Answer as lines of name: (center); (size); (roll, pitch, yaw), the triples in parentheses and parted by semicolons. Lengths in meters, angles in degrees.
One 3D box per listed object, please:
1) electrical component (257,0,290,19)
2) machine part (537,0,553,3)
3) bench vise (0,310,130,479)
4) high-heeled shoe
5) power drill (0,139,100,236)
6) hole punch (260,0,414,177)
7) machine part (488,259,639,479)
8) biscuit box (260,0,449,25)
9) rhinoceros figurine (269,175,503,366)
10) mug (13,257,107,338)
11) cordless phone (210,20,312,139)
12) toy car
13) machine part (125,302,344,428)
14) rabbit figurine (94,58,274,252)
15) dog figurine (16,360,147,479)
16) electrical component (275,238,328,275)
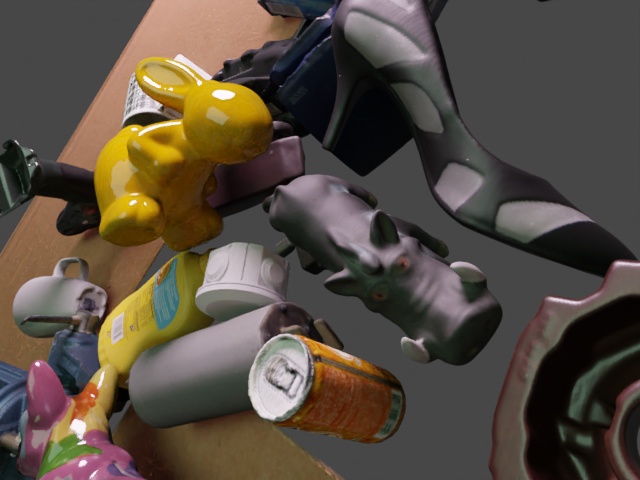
electrical component: (-0.025, -0.339, 0.657); (0.115, 0.058, 0.134); (5, 71, 46)
machine part: (0.168, -0.252, 0.326); (0.202, 0.201, 0.087); (0, 71, 43)
bench vise: (-0.334, 0.175, 0.608); (0.241, 0.129, 0.223); (10, 94, 27)
high-heeled shoe: (0.105, -0.085, 0.343); (0.249, 0.086, 0.145); (30, 101, 21)
power drill: (-0.332, -0.057, 0.695); (0.232, 0.207, 0.086); (-24, 75, 23)
hole punch: (0.034, -0.129, 0.454); (0.142, 0.115, 0.092); (-38, 55, 23)
machine part: (0.169, 0.095, 0.246); (0.179, 0.056, 0.179); (-21, 56, 35)
biscuit box: (0.023, -0.252, 0.524); (0.203, 0.059, 0.063); (23, 77, 31)
rhinoceros figurine: (0.041, 0.010, 0.368); (0.073, 0.112, 0.191); (-52, 51, 3)
mug: (-0.329, 0.076, 0.706); (0.107, 0.080, 0.109); (-4, 60, 30)
cordless phone: (-0.049, -0.195, 0.601); (0.147, 0.088, 0.184); (-5, 54, 42)
toy car: (-0.089, -0.055, 0.566); (0.202, 0.053, 0.089); (-17, 73, 35)
machine part: (-0.082, 0.110, 0.455); (0.243, 0.079, 0.079); (-23, 55, 32)
rabbit figurine: (-0.113, -0.084, 0.489); (0.173, 0.121, 0.162); (-28, 62, 31)
dog figurine: (-0.186, 0.199, 0.450); (0.191, 0.108, 0.219); (-31, 62, 28)
electrical component: (-0.001, -0.001, 0.479); (0.094, 0.021, 0.063); (-35, 49, 23)
